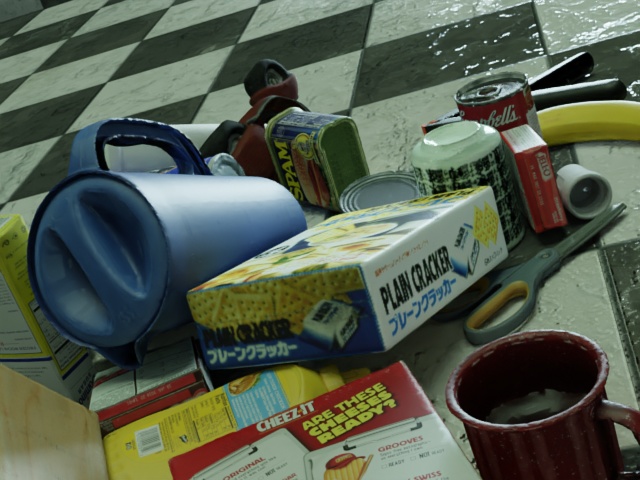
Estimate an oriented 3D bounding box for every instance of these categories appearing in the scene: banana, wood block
[{"bbox_3d":[0.258,-0.105,1.020,0.198,0.037,0.069,-5,42,31],"label":"banana"},{"bbox_3d":[-0.182,0.179,0.637,0.091,0.090,0.206,-50,30,11],"label":"wood block"}]

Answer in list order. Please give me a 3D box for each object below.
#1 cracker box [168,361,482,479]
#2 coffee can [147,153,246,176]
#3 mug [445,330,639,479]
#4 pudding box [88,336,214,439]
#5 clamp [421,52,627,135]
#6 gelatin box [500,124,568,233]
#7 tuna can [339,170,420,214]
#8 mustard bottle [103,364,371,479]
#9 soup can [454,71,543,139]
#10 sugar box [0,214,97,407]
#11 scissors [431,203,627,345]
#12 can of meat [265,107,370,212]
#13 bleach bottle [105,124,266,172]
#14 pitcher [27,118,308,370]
[{"bbox_3d":[0.014,0.170,0.590,0.164,0.072,0.214,-22,24,-6],"label":"cracker box"},{"bbox_3d":[-0.148,-0.022,1.072,0.140,0.103,0.102,-11,26,19],"label":"coffee can"},{"bbox_3d":[0.136,0.111,0.605,0.117,0.081,0.093,1,32,39],"label":"mug"},{"bbox_3d":[-0.129,0.117,0.822,0.090,0.039,0.113,-21,12,-6],"label":"pudding box"},{"bbox_3d":[0.212,-0.141,1.118,0.210,0.036,0.164,-21,17,2],"label":"clamp"},{"bbox_3d":[0.181,-0.054,0.908,0.030,0.073,0.089,-17,16,5],"label":"gelatin box"},{"bbox_3d":[0.063,-0.028,0.991,0.086,0.034,0.086,-9,33,6],"label":"tuna can"},{"bbox_3d":[-0.051,0.132,0.731,0.191,0.058,0.096,-23,24,-6],"label":"mustard bottle"},{"bbox_3d":[0.169,-0.095,0.981,0.068,0.102,0.068,-16,25,8],"label":"soup can"},{"bbox_3d":[-0.252,0.067,0.877,0.093,0.176,0.048,-3,31,31],"label":"sugar box"},{"bbox_3d":[0.161,0.020,0.854,0.096,0.016,0.201,3,33,41],"label":"scissors"},{"bbox_3d":[0.001,-0.080,1.082,0.057,0.102,0.084,-34,30,-31],"label":"can of meat"},{"bbox_3d":[-0.135,-0.101,1.203,0.250,0.068,0.103,-9,-3,-28],"label":"bleach bottle"},{"bbox_3d":[-0.111,-0.005,0.873,0.145,0.149,0.242,36,20,20],"label":"pitcher"}]
